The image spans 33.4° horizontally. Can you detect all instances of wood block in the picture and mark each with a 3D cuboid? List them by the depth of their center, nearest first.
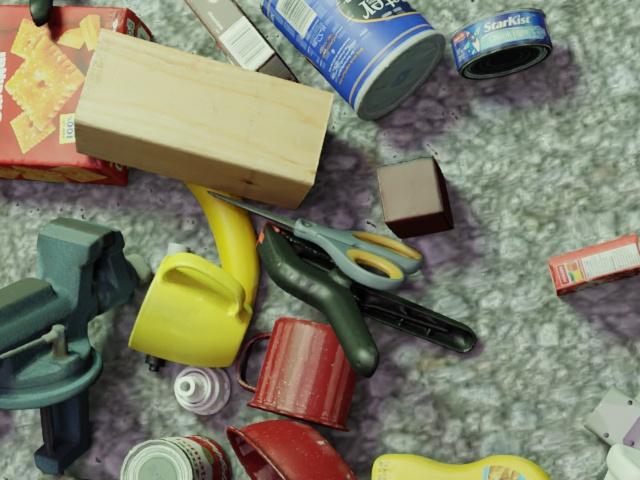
[{"bbox_3d":[-0.103,-0.103,0.940,0.206,0.091,0.090,15,74,-8],"label":"wood block"}]

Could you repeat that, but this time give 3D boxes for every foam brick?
[{"bbox_3d":[0.084,-0.036,0.934,0.051,0.078,0.053,-12,77,12],"label":"foam brick"}]

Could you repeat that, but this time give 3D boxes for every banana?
[{"bbox_3d":[-0.101,-0.028,1.000,0.070,0.037,0.198,-47,68,33],"label":"banana"}]

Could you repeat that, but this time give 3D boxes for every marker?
[{"bbox_3d":[-0.144,0.063,1.001,0.020,0.020,0.121,9,83,14],"label":"marker"}]

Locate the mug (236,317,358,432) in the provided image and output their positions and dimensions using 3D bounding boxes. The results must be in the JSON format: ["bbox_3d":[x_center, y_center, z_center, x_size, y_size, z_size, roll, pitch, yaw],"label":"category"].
[{"bbox_3d":[-0.020,0.114,0.931,0.117,0.093,0.081,9,78,28],"label":"mug"}]

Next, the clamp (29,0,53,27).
[{"bbox_3d":[-0.272,-0.267,1.036,0.120,0.039,0.171,25,61,20],"label":"clamp"}]

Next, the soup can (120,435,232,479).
[{"bbox_3d":[-0.125,0.205,0.931,0.068,0.102,0.068,-2,80,13],"label":"soup can"}]

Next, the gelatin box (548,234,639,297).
[{"bbox_3d":[0.228,0.023,0.884,0.073,0.089,0.030,-16,80,10],"label":"gelatin box"}]

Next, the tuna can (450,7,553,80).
[{"bbox_3d":[0.159,-0.171,0.934,0.086,0.086,0.034,-13,80,11],"label":"tuna can"}]

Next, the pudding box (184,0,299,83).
[{"bbox_3d":[-0.075,-0.189,0.990,0.039,0.090,0.113,-38,75,6],"label":"pudding box"}]

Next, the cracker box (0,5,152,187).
[{"bbox_3d":[-0.284,-0.143,1.036,0.214,0.072,0.164,4,77,14],"label":"cracker box"}]

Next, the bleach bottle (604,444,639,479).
[{"bbox_3d":[0.227,0.293,0.835,0.102,0.068,0.251,21,100,-3],"label":"bleach bottle"}]

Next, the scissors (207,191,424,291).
[{"bbox_3d":[-0.006,0.001,0.929,0.201,0.096,0.016,15,115,-5],"label":"scissors"}]

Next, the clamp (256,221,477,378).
[{"bbox_3d":[0.028,0.048,0.926,0.210,0.164,0.036,39,114,37],"label":"clamp"}]

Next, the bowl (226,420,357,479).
[{"bbox_3d":[-0.009,0.205,0.887,0.055,0.162,0.162,-37,74,-17],"label":"bowl"}]

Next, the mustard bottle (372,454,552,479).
[{"bbox_3d":[0.140,0.228,0.887,0.192,0.058,0.096,-2,80,13],"label":"mustard bottle"}]

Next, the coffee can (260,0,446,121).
[{"bbox_3d":[0.029,-0.192,0.959,0.103,0.102,0.140,-43,74,3],"label":"coffee can"}]
